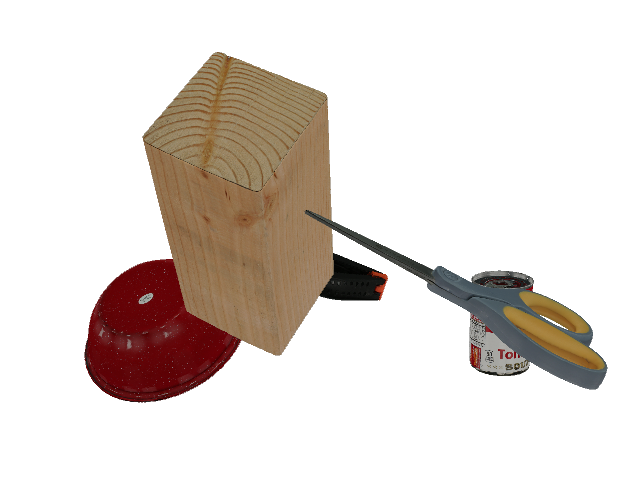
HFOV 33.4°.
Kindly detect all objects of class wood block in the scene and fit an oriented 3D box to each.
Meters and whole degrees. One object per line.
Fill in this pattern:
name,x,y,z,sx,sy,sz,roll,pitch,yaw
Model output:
wood block,-0.051,-0.019,0.757,0.090,0.090,0.206,24,-30,18

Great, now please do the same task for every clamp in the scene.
clamp,-0.030,0.030,1.141,0.210,0.036,0.164,16,18,-6

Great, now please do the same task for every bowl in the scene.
bowl,-0.152,0.069,0.988,0.162,0.162,0.055,0,-43,20

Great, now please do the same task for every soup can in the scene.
soup can,0.200,0.092,1.187,0.068,0.102,0.068,0,14,0

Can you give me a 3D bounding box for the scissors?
scissors,0.091,0.027,0.665,0.202,0.016,0.096,33,22,18
